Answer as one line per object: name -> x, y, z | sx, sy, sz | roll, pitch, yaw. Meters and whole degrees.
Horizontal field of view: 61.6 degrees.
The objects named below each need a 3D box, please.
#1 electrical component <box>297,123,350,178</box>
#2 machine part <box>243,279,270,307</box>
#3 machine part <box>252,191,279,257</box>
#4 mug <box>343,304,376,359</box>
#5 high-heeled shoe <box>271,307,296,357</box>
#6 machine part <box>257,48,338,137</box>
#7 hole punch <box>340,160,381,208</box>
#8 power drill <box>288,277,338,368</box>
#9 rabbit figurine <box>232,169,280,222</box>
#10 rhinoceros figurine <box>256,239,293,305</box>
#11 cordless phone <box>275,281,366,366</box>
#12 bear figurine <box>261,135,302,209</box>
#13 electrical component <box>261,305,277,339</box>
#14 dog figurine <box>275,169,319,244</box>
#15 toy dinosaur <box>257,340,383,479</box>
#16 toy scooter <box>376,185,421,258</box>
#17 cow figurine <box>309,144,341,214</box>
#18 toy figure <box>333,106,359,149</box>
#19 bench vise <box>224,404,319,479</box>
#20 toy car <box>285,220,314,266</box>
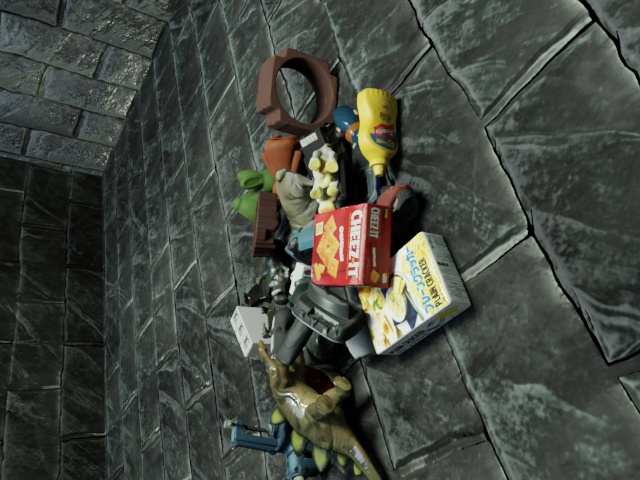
electrical component -> 0.010, -0.213, 1.355 | 0.115, 0.058, 0.134 | -13, 102, 56
machine part -> -0.180, 0.157, 1.592 | 0.139, 0.039, 0.084 | -35, 59, 45
machine part -> -0.146, -0.041, 1.431 | 0.179, 0.056, 0.179 | -174, 90, -80
mug -> 0.081, 0.204, 1.165 | 0.109, 0.081, 0.107 | -35, 61, 41
high-heeled shoe -> -0.089, 0.304, 1.409 | 0.145, 0.086, 0.248 | -113, 22, -80
machine part -> -0.059, -0.379, 1.405 | 0.087, 0.201, 0.201 | -8, 76, 57
hole punch -> 0.090, -0.118, 1.240 | 0.115, 0.092, 0.142 | 90, 175, -70
power drill -> -0.012, 0.194, 1.279 | 0.232, 0.086, 0.207 | 116, 143, -49
rabbit figurine -> -0.174, -0.146, 1.584 | 0.170, 0.159, 0.121 | -56, 28, 8
rhinoceros figurine -> -0.117, 0.092, 1.492 | 0.112, 0.073, 0.190 | -29, 55, 35
cordless phone -> -0.008, 0.191, 1.102 | 0.147, 0.088, 0.184 | 29, 86, 32
bear figurine -> -0.088, -0.191, 1.503 | 0.120, 0.132, 0.195 | -4, 111, 22
electrical component -> -0.139, 0.225, 1.476 | 0.078, 0.045, 0.102 | 95, 169, -55
dog figurine -> -0.069, -0.073, 1.378 | 0.190, 0.172, 0.121 | -67, 25, 7
toy dinosaur -> -0.001, 0.379, 1.145 | 0.472, 0.105, 0.198 | 39, 129, 35
toy scooter -> 0.138, -0.042, 1.151 | 0.135, 0.075, 0.183 | 41, 120, 53
cow figurine -> 0.014, -0.139, 1.280 | 0.098, 0.068, 0.167 | -82, -9, -53
toy figure -> 0.083, -0.271, 1.301 | 0.155, 0.058, 0.064 | 58, 138, 38
bench vise -> -0.108, 0.469, 1.247 | 0.128, 0.240, 0.224 | -55, 25, 39
toy car -> -0.003, -0.004, 1.321 | 0.162, 0.109, 0.103 | -23, 45, 41
